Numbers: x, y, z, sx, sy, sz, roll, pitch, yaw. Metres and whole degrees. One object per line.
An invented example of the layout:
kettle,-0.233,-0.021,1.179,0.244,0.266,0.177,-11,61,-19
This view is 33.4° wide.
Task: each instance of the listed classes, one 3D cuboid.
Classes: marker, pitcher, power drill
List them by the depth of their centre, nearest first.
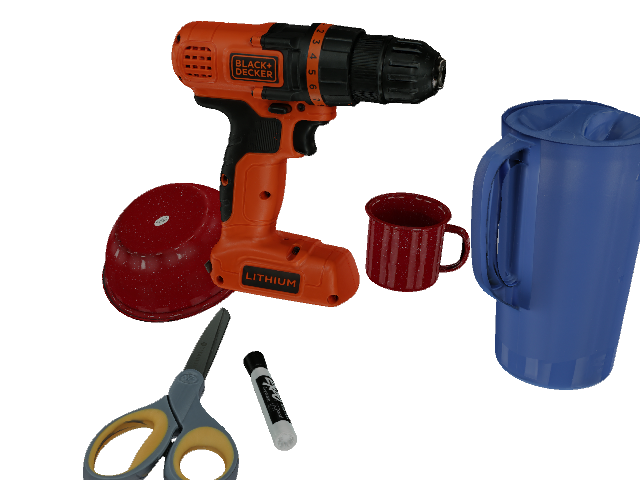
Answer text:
power drill,-0.009,-0.053,0.717,0.185,0.188,0.057,9,22,20
marker,-0.043,0.128,0.878,0.020,0.020,0.121,0,27,-18
pitcher,0.208,0.007,0.935,0.149,0.243,0.145,6,24,11

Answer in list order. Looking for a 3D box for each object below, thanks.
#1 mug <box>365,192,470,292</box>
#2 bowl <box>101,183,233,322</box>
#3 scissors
mug,0.104,0.005,1.161,0.117,0.081,0.093,6,26,6
bowl,-0.139,-0.002,0.997,0.162,0.162,0.055,0,-41,21
scissors,-0.069,0.101,0.665,0.096,0.016,0.201,16,30,20
